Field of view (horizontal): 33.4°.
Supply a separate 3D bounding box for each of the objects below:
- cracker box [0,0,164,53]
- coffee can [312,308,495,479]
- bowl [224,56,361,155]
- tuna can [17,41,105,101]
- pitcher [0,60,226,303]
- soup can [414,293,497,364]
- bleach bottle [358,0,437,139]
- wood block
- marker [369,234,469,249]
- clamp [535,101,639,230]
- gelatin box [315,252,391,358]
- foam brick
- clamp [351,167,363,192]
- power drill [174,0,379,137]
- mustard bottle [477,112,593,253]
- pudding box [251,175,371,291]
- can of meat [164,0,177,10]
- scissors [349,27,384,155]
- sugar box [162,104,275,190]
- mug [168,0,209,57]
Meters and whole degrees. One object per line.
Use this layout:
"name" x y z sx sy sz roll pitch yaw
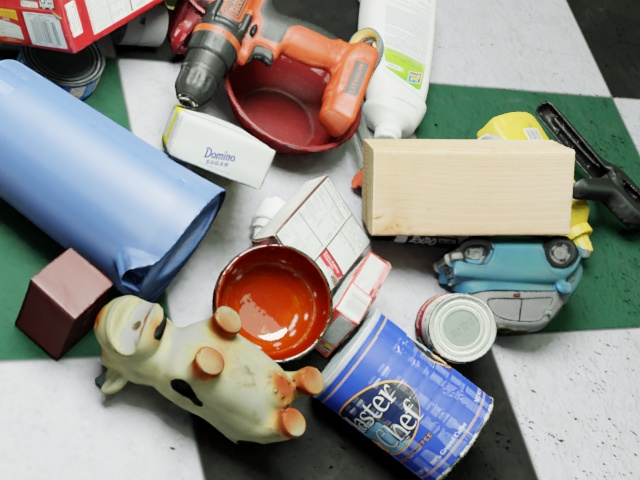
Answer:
"cracker box" -0.247 -0.268 1.081 0.164 0.072 0.213 12 38 29
"coffee can" 0.076 0.146 0.998 0.140 0.103 0.102 38 49 0
"bowl" -0.038 -0.149 1.176 0.162 0.055 0.162 14 53 -19
"tuna can" -0.266 -0.182 1.094 0.086 0.034 0.086 14 53 -19
"pitcher" -0.213 -0.060 0.984 0.243 0.149 0.145 35 77 3
"soup can" 0.133 0.087 1.058 0.068 0.102 0.068 0 87 -1
"bleach bottle" 0.084 -0.214 1.283 0.102 0.068 0.250 19 53 -14
"wood block" 0.151 -0.056 1.119 0.206 0.091 0.090 0 13 -4
"marker" 0.109 -0.003 1.176 0.121 0.020 0.020 6 56 -24
"clamp" 0.344 -0.078 1.302 0.209 0.036 0.164 26 37 -36
"gelatin box" 0.029 0.064 1.051 0.030 0.073 0.089 36 48 -2
"foam brick" -0.221 0.055 0.923 0.051 0.078 0.052 40 49 4
"clamp" 0.113 -0.074 1.215 0.171 0.039 0.120 12 47 -28
"power drill" -0.043 -0.183 1.108 0.187 0.057 0.184 28 67 -14
"mustard bottle" 0.268 -0.062 1.272 0.096 0.058 0.192 -5 60 -47
"pudding box" -0.007 0.001 1.079 0.090 0.039 0.113 56 45 -17
"can of meat" -0.157 -0.327 1.209 0.057 0.102 0.084 -12 63 -34
"scissors" 0.053 -0.173 1.214 0.096 0.016 0.202 -33 52 5
"sugar box" -0.103 -0.093 1.040 0.093 0.048 0.176 21 8 -12
"mug" -0.126 -0.242 1.178 0.093 0.082 0.117 37 49 0
